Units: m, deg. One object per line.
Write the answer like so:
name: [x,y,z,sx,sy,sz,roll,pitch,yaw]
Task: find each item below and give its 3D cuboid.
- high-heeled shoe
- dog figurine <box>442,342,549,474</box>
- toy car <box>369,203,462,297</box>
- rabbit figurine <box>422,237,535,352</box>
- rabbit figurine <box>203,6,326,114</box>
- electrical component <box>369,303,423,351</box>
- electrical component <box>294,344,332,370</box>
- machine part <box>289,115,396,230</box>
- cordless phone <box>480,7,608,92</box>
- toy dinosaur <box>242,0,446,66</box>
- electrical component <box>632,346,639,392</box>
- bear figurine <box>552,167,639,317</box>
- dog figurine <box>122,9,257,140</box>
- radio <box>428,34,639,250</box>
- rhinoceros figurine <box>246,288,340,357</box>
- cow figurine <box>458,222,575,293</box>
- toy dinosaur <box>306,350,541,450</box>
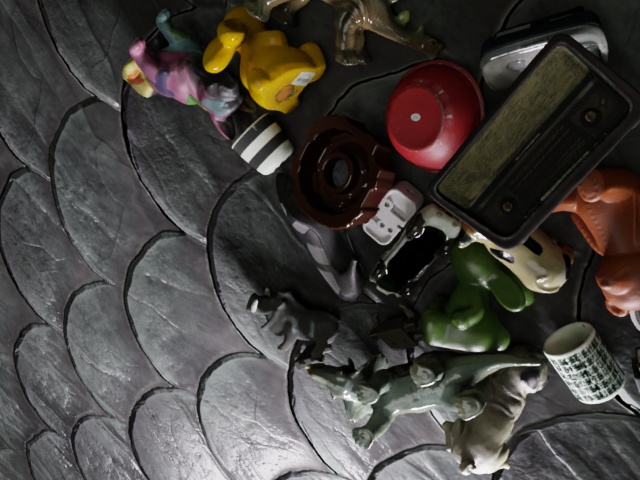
high-heeled shoe: [-0.002,-0.003,0.963,0.249,0.086,0.145,53,160,20]
dog figurine: [0.287,0.269,0.859,0.121,0.172,0.190,22,128,5]
toy car: [0.151,0.023,0.874,0.073,0.056,0.201,31,133,-3]
rabbit figurine: [0.240,0.082,0.831,0.159,0.121,0.170,9,101,31]
rabbit figurine: [-0.103,-0.290,0.837,0.122,0.162,0.173,-42,71,46]
electrical component: [0.139,0.157,0.959,0.102,0.045,0.078,-29,125,36]
electrical component: [-0.021,0.231,1.060,0.094,0.063,0.021,-22,101,34]
machine part: [0.034,-0.104,0.849,0.180,0.056,0.179,-1,89,37]
cordless phone: [0.299,-0.193,0.701,0.147,0.089,0.184,-8,118,29]
toy dinosaur: [-0.021,-0.398,0.764,0.471,0.105,0.198,30,115,2]
electrical component: [0.503,0.173,0.732,0.134,0.115,0.058,-19,98,32]
bear figurine: [0.375,0.008,0.700,0.120,0.132,0.195,160,102,-66]
dog figurine: [-0.218,-0.262,0.918,0.219,0.108,0.191,41,154,-13]
radio: [0.250,-0.106,0.634,0.131,0.073,0.229,42,115,10]
rhinoceros figurine: [-0.055,0.153,1.038,0.191,0.073,0.112,14,118,22]
cow figurine: [0.271,0.000,0.769,0.195,0.127,0.085,43,122,2]
toy dinosaur: [0.170,0.240,0.908,0.405,0.192,0.131,-17,94,23]
